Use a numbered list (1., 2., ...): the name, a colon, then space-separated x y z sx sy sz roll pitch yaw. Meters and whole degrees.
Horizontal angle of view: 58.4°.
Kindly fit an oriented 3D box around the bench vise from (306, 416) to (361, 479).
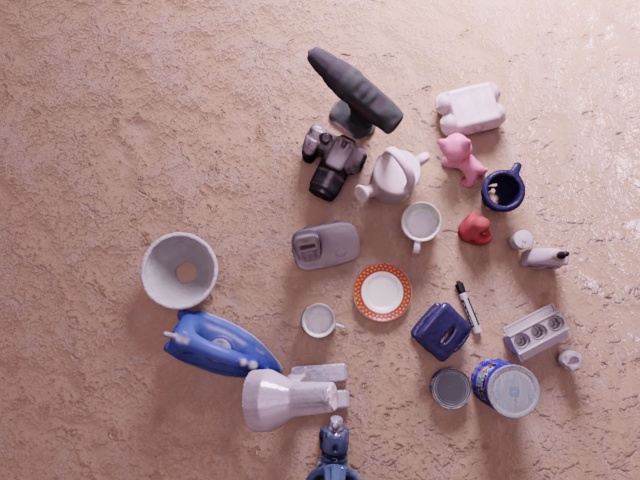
1. bench vise: 0.017 0.465 1.128 0.121 0.220 0.207 -15 84 -1

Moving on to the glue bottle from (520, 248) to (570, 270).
1. glue bottle: 0.481 0.037 1.195 0.078 0.173 0.037 9 84 2

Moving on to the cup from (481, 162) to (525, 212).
1. cup: 0.395 -0.112 1.251 0.091 0.095 0.118 30 85 4

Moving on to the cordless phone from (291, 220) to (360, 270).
1. cordless phone: 0.011 0.004 1.197 0.147 0.185 0.094 -15 84 -1

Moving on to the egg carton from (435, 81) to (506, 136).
1. egg carton: 0.337 -0.292 1.285 0.150 0.069 0.107 -15 84 -1

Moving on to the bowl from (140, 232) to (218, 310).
1. bowl: -0.299 0.069 1.248 0.167 0.075 0.167 0 84 1

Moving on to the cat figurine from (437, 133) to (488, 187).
1. cat figurine: 0.313 -0.183 1.249 0.128 0.118 0.067 42 86 5

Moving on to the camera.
1. camera: 0.016 -0.165 1.258 0.143 0.101 0.137 27 85 3

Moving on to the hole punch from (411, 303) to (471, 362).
1. hole punch: 0.263 0.195 1.221 0.101 0.091 0.109 40 86 5

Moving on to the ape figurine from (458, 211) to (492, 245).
1. ape figurine: 0.342 -0.027 1.244 0.076 0.092 0.078 -8 84 0

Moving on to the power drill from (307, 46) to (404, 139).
1. power drill: 0.069 -0.297 1.218 0.229 0.208 0.076 36 85 4

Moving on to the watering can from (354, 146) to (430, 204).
1. watering can: 0.156 -0.134 1.206 0.101 0.194 0.173 36 85 5

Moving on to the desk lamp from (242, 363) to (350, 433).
1. desk lamp: -0.042 0.309 1.149 0.203 0.213 0.118 -6 83 0

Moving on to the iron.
1. iron: -0.202 0.232 1.195 0.258 0.141 0.119 20 84 3
